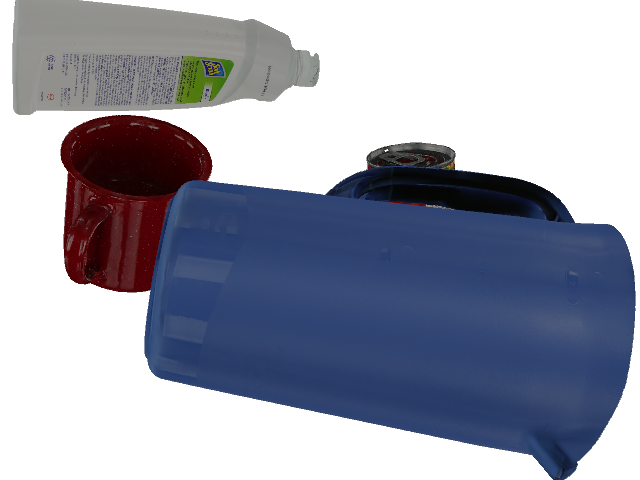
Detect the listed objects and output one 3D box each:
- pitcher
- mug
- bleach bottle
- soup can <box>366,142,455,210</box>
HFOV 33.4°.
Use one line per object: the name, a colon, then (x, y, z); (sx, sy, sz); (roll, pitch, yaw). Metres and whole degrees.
pitcher: (0.035, 0.030, 0.582); (0.242, 0.145, 0.149); (10, 8, -3)
mug: (-0.125, -0.015, 0.671); (0.093, 0.082, 0.117); (21, 37, 8)
bleach bottle: (-0.127, -0.147, 0.895); (0.250, 0.068, 0.103); (2, -32, -14)
soup can: (0.072, -0.018, 0.829); (0.068, 0.102, 0.068); (-4, 21, 1)
